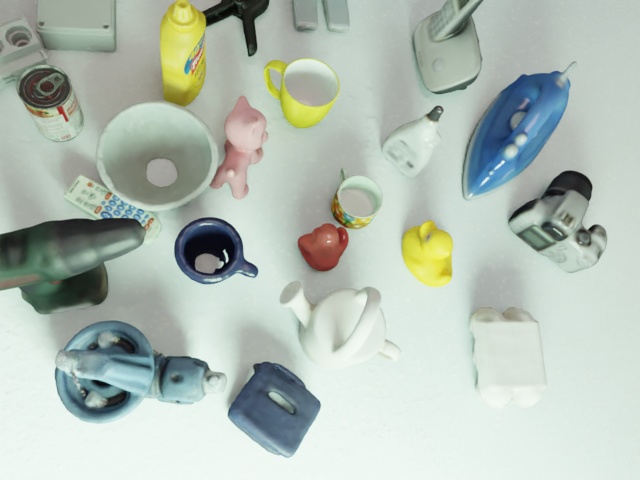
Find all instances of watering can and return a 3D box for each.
[{"bbox_3d":[0.029,0.114,0.759,0.173,0.101,0.194,7,-18,-10],"label":"watering can"}]

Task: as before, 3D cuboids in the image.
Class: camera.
[{"bbox_3d":[0.410,-0.041,0.938,0.143,0.137,0.100,37,-20,0],"label":"camera"}]

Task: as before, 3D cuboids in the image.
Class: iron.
[{"bbox_3d":[0.331,-0.181,0.940,0.118,0.259,0.141,37,-20,0],"label":"iron"}]

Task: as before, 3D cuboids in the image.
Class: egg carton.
[{"bbox_3d":[0.280,0.175,0.862,0.107,0.150,0.069,1,-16,-12],"label":"egg carton"}]

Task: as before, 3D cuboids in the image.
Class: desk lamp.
[{"bbox_3d":[0.019,-0.486,0.923,0.118,0.203,0.213,-3,-15,-13],"label":"desk lamp"}]

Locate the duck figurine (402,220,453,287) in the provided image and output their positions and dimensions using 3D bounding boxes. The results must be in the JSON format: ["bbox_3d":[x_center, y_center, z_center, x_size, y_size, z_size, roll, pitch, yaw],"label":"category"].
[{"bbox_3d":[0.176,0.018,0.877,0.078,0.104,0.086,-20,-11,-17],"label":"duck figurine"}]

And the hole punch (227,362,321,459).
[{"bbox_3d":[-0.060,0.222,0.762,0.108,0.101,0.091,37,-20,0],"label":"hole punch"}]

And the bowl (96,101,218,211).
[{"bbox_3d":[-0.232,-0.111,0.831,0.167,0.167,0.074,0,-16,-12],"label":"bowl"}]

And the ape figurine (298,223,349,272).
[{"bbox_3d":[0.008,0.003,0.841,0.078,0.076,0.092,8,-18,-10],"label":"ape figurine"}]

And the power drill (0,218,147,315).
[{"bbox_3d":[-0.322,0.032,0.698,0.230,0.075,0.208,-11,-14,-15],"label":"power drill"}]

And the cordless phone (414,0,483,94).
[{"bbox_3d":[0.231,-0.341,0.942,0.094,0.147,0.185,-7,-15,-14],"label":"cordless phone"}]

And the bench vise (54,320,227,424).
[{"bbox_3d":[-0.219,0.147,0.681,0.208,0.121,0.219,-9,-14,-15],"label":"bench vise"}]

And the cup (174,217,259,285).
[{"bbox_3d":[-0.142,0.029,0.799,0.118,0.092,0.095,25,-20,-4],"label":"cup"}]

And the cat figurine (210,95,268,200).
[{"bbox_3d":[-0.116,-0.140,0.842,0.067,0.128,0.117,19,-19,-6],"label":"cat figurine"}]

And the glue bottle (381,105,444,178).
[{"bbox_3d":[0.151,-0.158,0.877,0.037,0.078,0.173,-44,-4,-20],"label":"glue bottle"}]
